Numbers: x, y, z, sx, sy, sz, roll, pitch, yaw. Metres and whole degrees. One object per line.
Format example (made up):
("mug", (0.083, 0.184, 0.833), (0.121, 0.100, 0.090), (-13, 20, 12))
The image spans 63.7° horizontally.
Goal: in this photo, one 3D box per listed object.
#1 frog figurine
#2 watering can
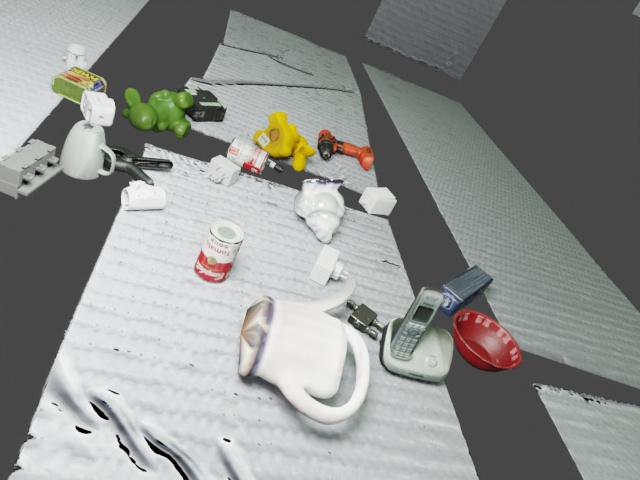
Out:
("frog figurine", (0.004, -0.064, 1.273), (0.137, 0.121, 0.161), (8, 70, -45))
("watering can", (-0.021, 0.155, 0.887), (0.224, 0.102, 0.356), (20, 32, -10))
